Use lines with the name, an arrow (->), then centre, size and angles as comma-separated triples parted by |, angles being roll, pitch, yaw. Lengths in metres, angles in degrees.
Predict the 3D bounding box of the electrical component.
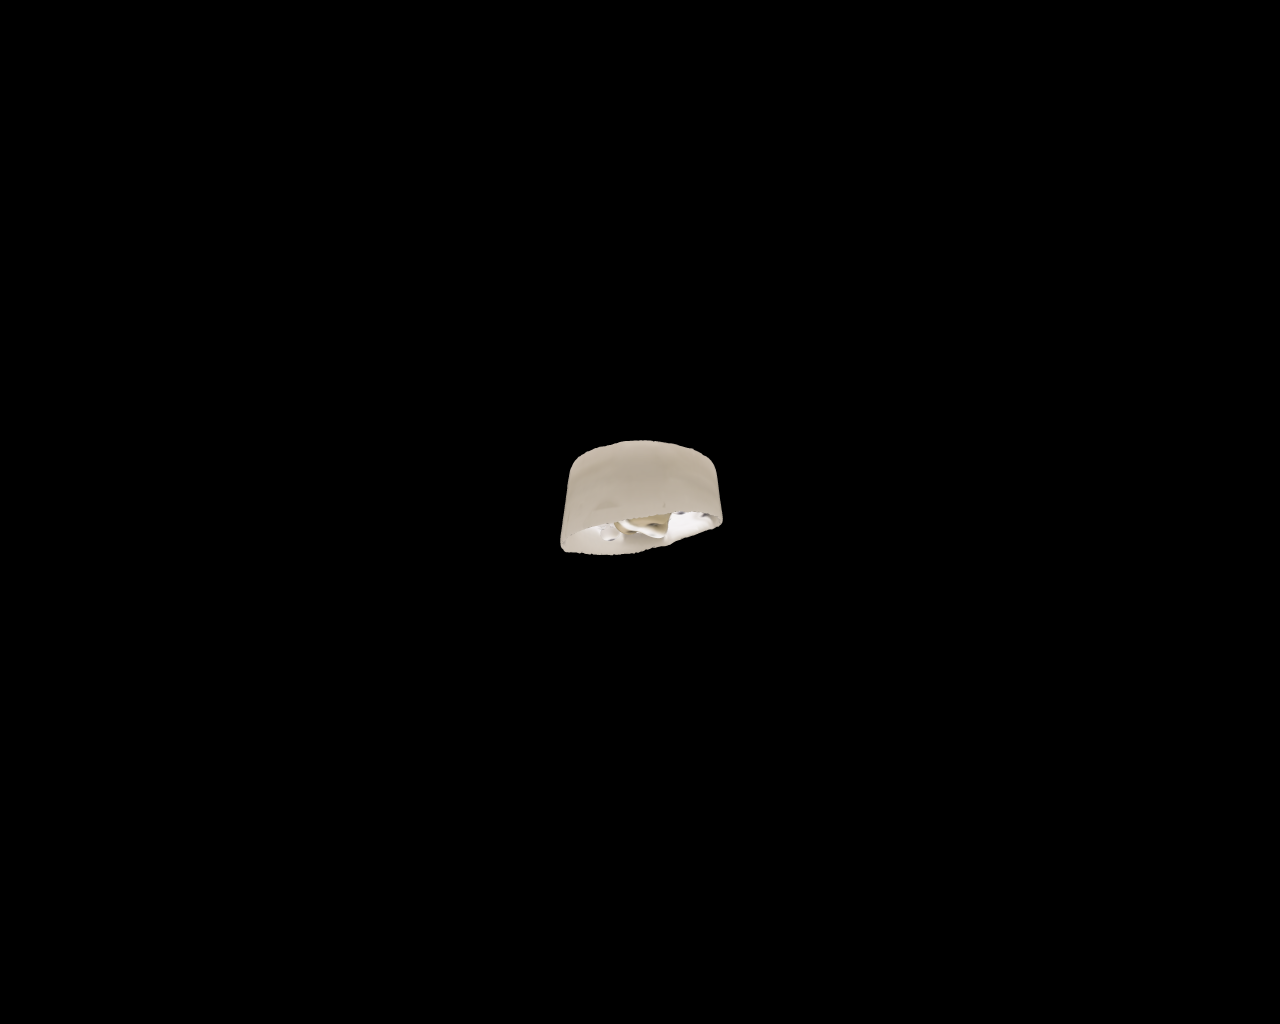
electrical component -> 0.001, -0.003, 0.650 | 0.099, 0.064, 0.099 | 0, -23, 0
